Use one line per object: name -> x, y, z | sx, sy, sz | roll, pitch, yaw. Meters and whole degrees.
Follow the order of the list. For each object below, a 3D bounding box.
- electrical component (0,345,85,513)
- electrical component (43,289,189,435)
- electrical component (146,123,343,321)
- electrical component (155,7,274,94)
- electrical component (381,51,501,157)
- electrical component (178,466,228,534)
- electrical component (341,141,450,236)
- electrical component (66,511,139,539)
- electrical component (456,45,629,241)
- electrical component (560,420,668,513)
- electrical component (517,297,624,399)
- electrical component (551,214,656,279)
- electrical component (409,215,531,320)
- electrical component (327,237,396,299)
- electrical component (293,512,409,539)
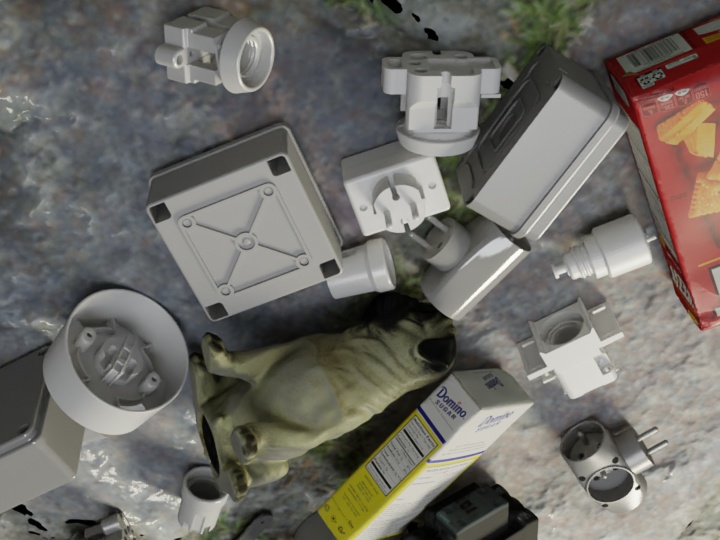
electrical component -> -0.269, 0.126, 0.822 | 0.109, 0.108, 0.056 | -25, 123, 11
electrical component -> -0.183, 0.070, 0.803 | 0.099, 0.099, 0.064 | 34, 120, -22
electrical component -> -0.080, -0.033, 0.767 | 0.109, 0.056, 0.108 | -21, 121, 8
electrical component -> -0.089, -0.141, 0.693 | 0.055, 0.066, 0.048 | 18, 126, 24
electrical component -> 0.054, -0.113, 0.728 | 0.078, 0.058, 0.057 | -1, 119, -4
electrical component -> -0.135, 0.197, 0.917 | 0.040, 0.040, 0.046 | 12, 126, -11
electrical component -> 0.026, -0.051, 0.752 | 0.066, 0.076, 0.047 | -18, 122, 7
electrical component -> -0.225, 0.247, 0.937 | 0.055, 0.048, 0.066 | -20, 121, -1
electrical component -> 0.123, -0.086, 0.738 | 0.057, 0.078, 0.113 | 28, 116, -17
electrical component -> 0.224, 0.160, 0.917 | 0.079, 0.044, 0.077 | -33, 119, 15
electrical component -> 0.171, 0.064, 0.856 | 0.081, 0.042, 0.063 | -27, 123, 13
electrical component -> 0.183, -0.013, 0.809 | 0.078, 0.040, 0.040 | -22, 121, 9
electrical component -> 0.072, -0.013, 0.798 | 0.079, 0.044, 0.077 | 34, 113, -22
electrical component -> 0.000, 0.000, 0.805 | 0.046, 0.040, 0.040 | -14, 122, 11
electrical component -> -0.006, 0.267, 0.957 | 0.108, 0.060, 0.108 | -2, 122, -3
